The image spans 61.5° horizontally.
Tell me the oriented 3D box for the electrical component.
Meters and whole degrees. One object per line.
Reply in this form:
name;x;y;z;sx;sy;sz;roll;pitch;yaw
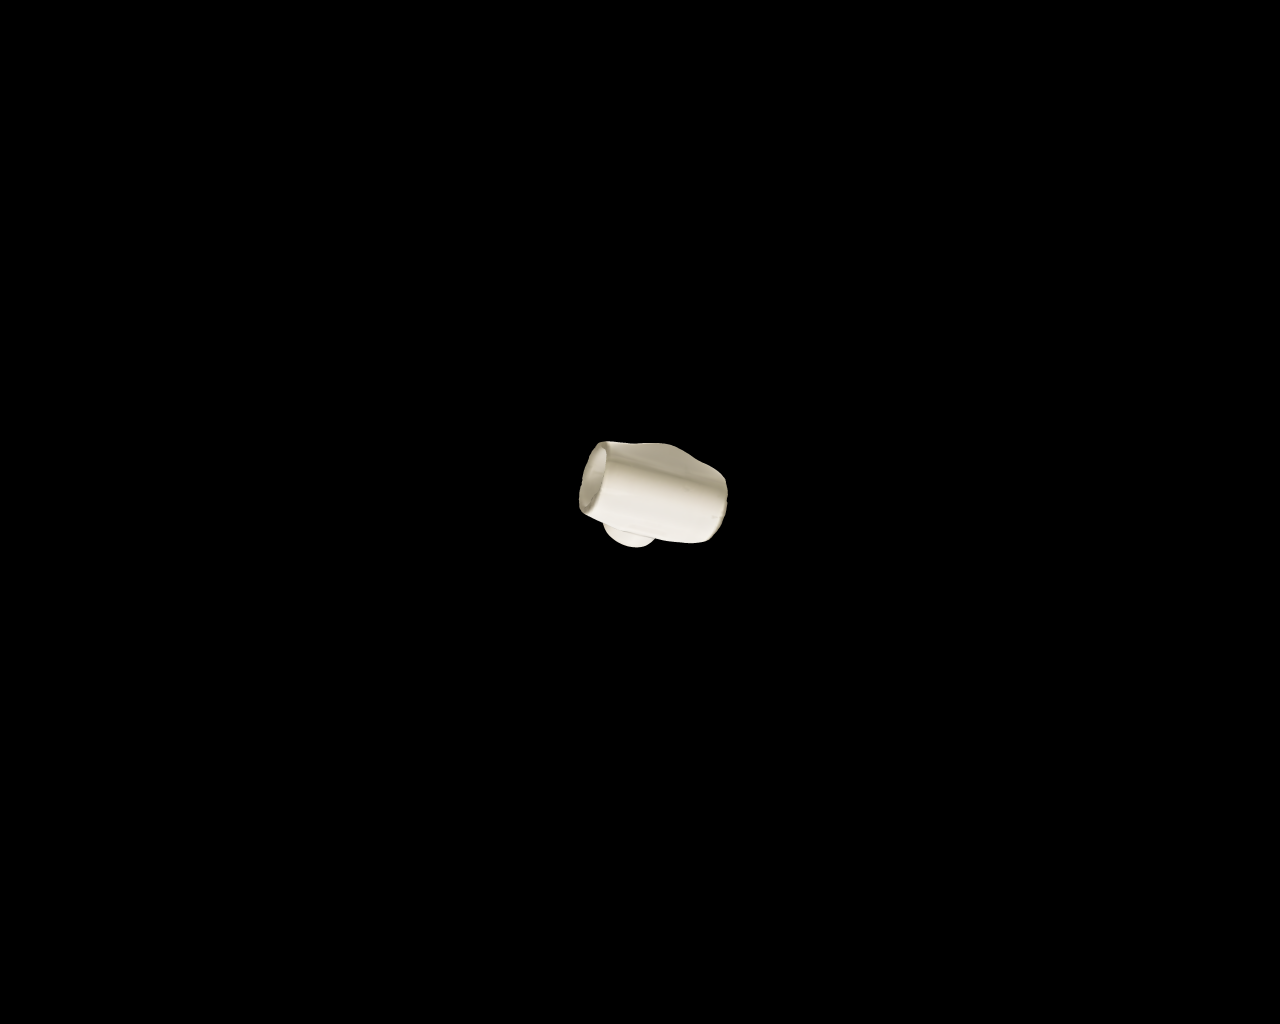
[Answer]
electrical component;0.001;-0.003;0.650;0.077;0.043;0.079;14;-36;-20
